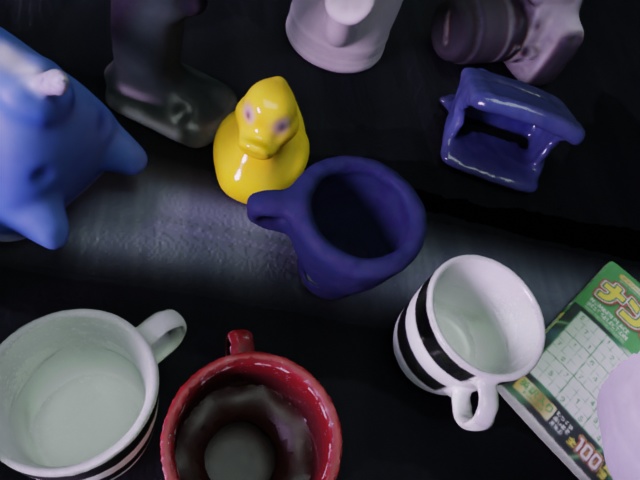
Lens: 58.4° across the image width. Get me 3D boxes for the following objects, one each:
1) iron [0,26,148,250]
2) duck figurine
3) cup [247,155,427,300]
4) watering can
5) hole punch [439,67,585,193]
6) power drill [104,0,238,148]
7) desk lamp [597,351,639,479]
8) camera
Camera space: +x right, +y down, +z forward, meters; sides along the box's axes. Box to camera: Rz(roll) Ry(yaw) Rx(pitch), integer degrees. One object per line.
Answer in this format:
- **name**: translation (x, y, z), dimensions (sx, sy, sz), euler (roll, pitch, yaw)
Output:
- **iron**: translation (-0.244, -0.112, 0.367), dimensions (0.258, 0.141, 0.119), euler (32, 58, 4)
- **duck figurine**: translation (-0.041, -0.090, 0.444), dimensions (0.077, 0.086, 0.104), euler (19, 58, -4)
- **cup**: translation (0.004, 0.001, 0.399), dimensions (0.118, 0.095, 0.091), euler (6, 59, -12)
- **watering can**: translation (0.038, -0.242, 0.490), dimensions (0.101, 0.194, 0.172), euler (-2, 61, -17)
- **hole punch**: translation (0.169, -0.114, 0.514), dimensions (0.109, 0.091, 0.101), euler (18, 58, -5)
- **power drill**: translation (-0.097, -0.165, 0.400), dimensions (0.229, 0.208, 0.076), euler (26, 57, 0)
- **desk lamp**: translation (0.175, 0.168, 0.280), dimensions (0.118, 0.213, 0.203), euler (21, 57, -3)
- **camera**: translation (0.182, -0.237, 0.583), dimensions (0.137, 0.100, 0.143), euler (-11, 64, -21)
